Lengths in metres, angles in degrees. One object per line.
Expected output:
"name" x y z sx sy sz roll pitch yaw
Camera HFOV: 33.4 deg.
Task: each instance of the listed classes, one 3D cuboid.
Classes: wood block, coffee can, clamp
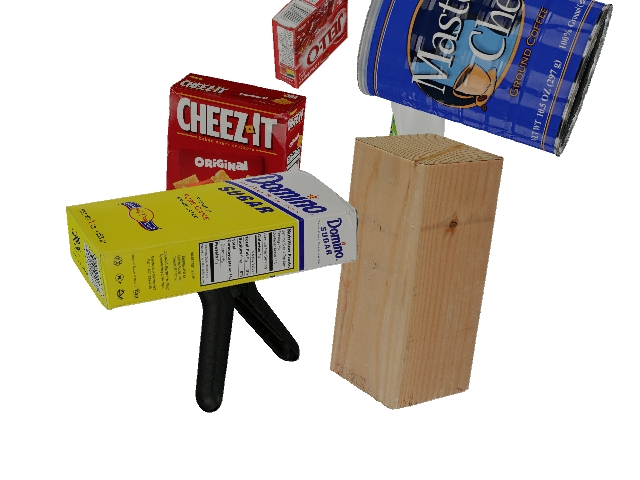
"wood block" 0.078 0.023 0.890 0.090 0.206 0.090 -7 22 -36
"coffee can" 0.108 -0.126 0.706 0.140 0.103 0.102 20 5 14
"clamp" -0.083 0.045 1.025 0.036 0.210 0.164 -12 -1 29

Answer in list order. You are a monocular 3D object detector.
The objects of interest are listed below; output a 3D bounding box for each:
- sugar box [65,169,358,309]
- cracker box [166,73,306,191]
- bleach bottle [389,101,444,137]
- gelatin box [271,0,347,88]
"sugar box" -0.072 -0.005 0.717 0.176 0.048 0.093 -13 27 -22
"cracker box" -0.113 -0.092 1.380 0.164 0.214 0.072 13 28 14
"bleach bottle" 0.099 -0.080 1.131 0.068 0.251 0.102 0 26 -8
"gelatin box" -0.008 -0.198 0.996 0.030 0.089 0.073 28 -33 21
